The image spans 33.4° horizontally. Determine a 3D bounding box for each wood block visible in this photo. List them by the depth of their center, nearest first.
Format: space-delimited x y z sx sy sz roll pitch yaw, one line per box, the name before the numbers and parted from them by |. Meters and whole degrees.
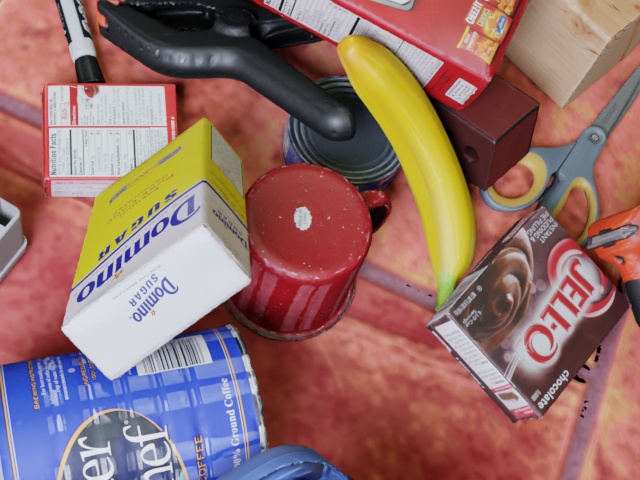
wood block | 0.151 -0.214 0.802 0.090 0.091 0.206 -38 76 -26

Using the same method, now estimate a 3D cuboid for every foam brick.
foam brick | 0.104 -0.084 0.739 0.051 0.053 0.078 -39 62 -24

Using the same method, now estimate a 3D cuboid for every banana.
banana | 0.064 -0.051 0.685 0.037 0.198 0.069 -14 25 23

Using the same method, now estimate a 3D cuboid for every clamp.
clamp | -0.050 -0.142 0.738 0.210 0.036 0.164 17 42 13

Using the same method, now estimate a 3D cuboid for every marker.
marker | -0.171 -0.151 0.743 0.020 0.020 0.121 -12 67 -17

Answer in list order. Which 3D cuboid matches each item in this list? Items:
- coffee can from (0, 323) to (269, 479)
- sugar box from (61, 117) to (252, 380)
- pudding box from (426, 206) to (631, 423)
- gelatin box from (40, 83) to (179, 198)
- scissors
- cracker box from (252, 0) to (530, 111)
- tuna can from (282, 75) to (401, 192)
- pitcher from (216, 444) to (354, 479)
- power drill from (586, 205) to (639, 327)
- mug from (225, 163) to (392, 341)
coffee can | -0.108 0.107 0.581 0.140 0.103 0.103 -9 66 -16
sugar box | -0.088 -0.003 0.597 0.093 0.176 0.048 -36 110 9
pudding box | 0.135 0.047 0.689 0.090 0.039 0.113 47 65 -2
gelatin box | -0.138 -0.065 0.702 0.089 0.030 0.073 -2 66 -12
scissors | 0.179 -0.075 0.781 0.096 0.016 0.201 23 61 1
cracker box | 0.039 -0.206 0.688 0.213 0.072 0.164 28 74 -3
tuna can | 0.017 -0.069 0.734 0.086 0.034 0.086 5 63 -10
pitcher | -0.056 0.221 0.518 0.242 0.145 0.149 -28 68 -20
power drill | 0.263 0.056 0.689 0.184 0.057 0.188 -16 83 -27
mug | -0.004 0.001 0.667 0.117 0.082 0.093 -23 71 -21
